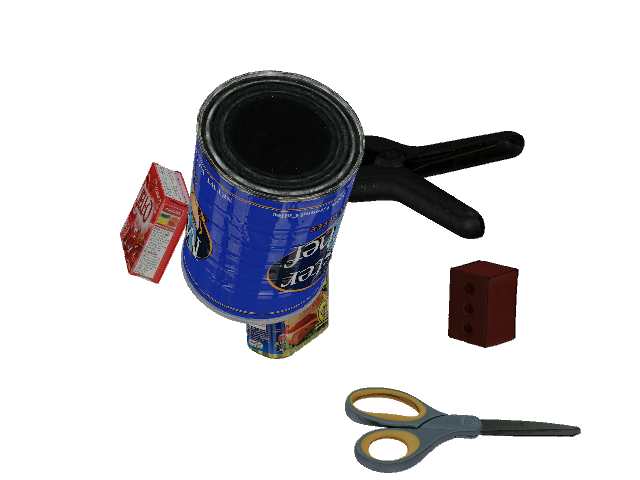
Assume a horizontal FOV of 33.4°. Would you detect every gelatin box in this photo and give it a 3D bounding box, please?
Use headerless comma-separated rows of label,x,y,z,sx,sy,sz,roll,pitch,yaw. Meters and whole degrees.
gelatin box,-0.139,-0.017,0.894,0.030,0.073,0.089,21,17,-23

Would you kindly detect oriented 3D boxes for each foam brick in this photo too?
foam brick,0.168,0.065,1.108,0.051,0.078,0.053,-14,19,-42

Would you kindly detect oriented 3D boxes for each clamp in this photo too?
clamp,0.073,-0.065,0.950,0.210,0.036,0.164,12,35,26

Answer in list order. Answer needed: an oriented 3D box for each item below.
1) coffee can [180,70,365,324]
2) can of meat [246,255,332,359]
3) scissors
coffee can,-0.035,-0.024,0.692,0.102,0.103,0.140,0,-35,-12
can of meat,-0.033,0.061,1.081,0.058,0.084,0.101,15,28,32
scissors,0.115,0.170,0.901,0.202,0.016,0.096,12,40,10
